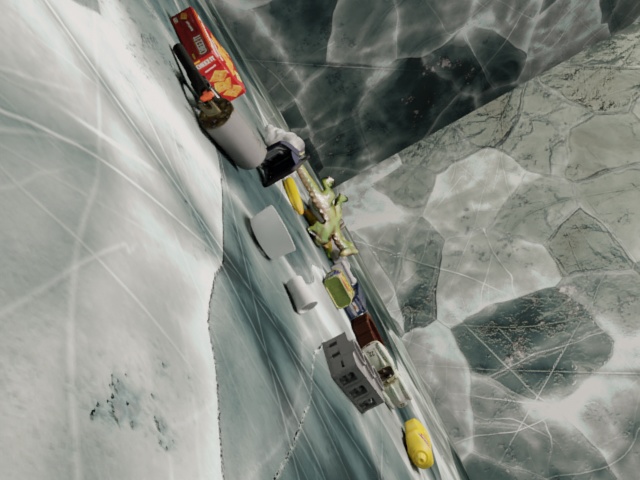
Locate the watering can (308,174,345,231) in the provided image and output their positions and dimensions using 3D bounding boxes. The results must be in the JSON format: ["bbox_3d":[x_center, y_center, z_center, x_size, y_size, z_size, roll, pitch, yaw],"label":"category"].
[{"bbox_3d":[0.006,-0.136,2.071,0.227,0.104,0.344,64,6,17],"label":"watering can"}]

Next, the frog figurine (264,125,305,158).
[{"bbox_3d":[-0.137,-0.354,1.870,0.159,0.124,0.135,53,-27,-1],"label":"frog figurine"}]

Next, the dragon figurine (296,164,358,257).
[{"bbox_3d":[0.005,-0.090,1.780,0.404,0.121,0.249,45,33,-31],"label":"dragon figurine"}]
